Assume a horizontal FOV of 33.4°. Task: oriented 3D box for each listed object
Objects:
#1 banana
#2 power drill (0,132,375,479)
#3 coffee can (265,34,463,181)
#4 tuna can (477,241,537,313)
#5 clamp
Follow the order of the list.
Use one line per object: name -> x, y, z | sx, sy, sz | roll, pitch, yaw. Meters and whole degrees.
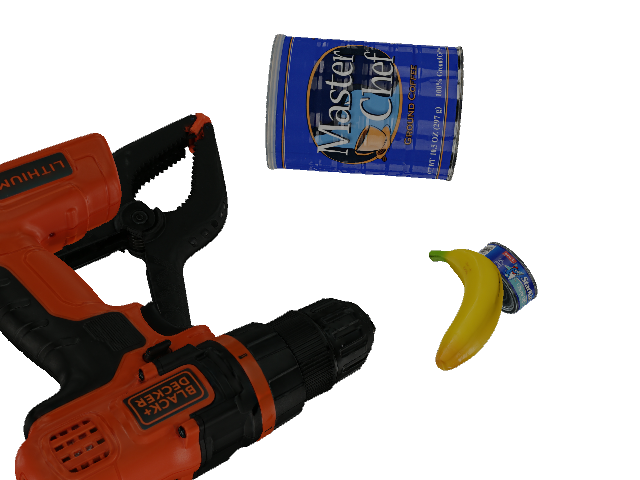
banana -> 0.143, 0.059, 1.024 | 0.070, 0.037, 0.197 | -23, 24, 16
power drill -> -0.090, 0.029, 0.520 | 0.184, 0.057, 0.188 | -24, 56, -31
coffee can -> 0.033, -0.101, 0.813 | 0.140, 0.103, 0.103 | 4, 0, 2
tuna can -> 0.218, 0.046, 1.285 | 0.033, 0.086, 0.086 | -37, 12, -16
clamp -> -0.114, 0.002, 0.711 | 0.164, 0.209, 0.036 | 29, -32, 8
